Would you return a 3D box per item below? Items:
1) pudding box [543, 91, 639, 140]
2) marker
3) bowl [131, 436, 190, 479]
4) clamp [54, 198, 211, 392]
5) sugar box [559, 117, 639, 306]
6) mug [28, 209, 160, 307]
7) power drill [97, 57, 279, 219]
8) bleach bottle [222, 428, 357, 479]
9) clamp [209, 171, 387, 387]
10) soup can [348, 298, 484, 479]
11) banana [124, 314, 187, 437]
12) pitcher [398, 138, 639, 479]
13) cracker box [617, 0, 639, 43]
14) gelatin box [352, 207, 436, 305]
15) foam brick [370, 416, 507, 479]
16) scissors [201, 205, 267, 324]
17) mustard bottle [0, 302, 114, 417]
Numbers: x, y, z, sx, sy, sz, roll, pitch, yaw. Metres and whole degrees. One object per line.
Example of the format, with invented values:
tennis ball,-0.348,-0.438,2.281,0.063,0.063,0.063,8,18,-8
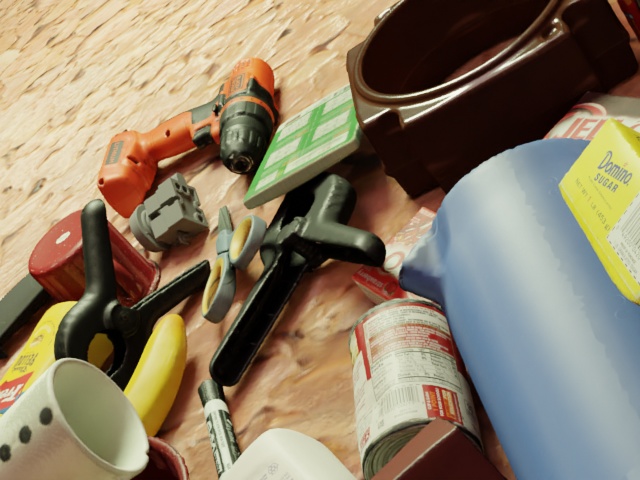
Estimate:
pudding box,0.187,-0.049,0.678,0.090,0.039,0.114,-46,32,-14
marker,-0.066,0.133,0.726,0.020,0.020,0.121,-36,31,5
bowl,-0.131,0.205,0.665,0.162,0.055,0.162,-27,33,19
clamp,-0.154,0.063,0.857,0.039,0.120,0.171,-22,52,60
sugar box,0.195,0.017,0.455,0.048,0.176,0.093,-59,22,26
mug,-0.197,0.028,0.939,0.093,0.081,0.117,-50,32,-18
power drill,-0.127,-0.092,1.049,0.188,0.057,0.184,-24,30,18
bleach bottle,0.021,0.196,0.510,0.102,0.068,0.251,-56,36,5
clamp,-0.005,0.001,0.797,0.165,0.036,0.210,-36,23,31
soup can,0.053,0.091,0.608,0.069,0.068,0.102,-28,33,17
banana,-0.153,0.137,0.781,0.070,0.037,0.197,30,66,30
pitcher,0.148,0.066,0.500,0.149,0.144,0.243,-42,32,20
cracker box,0.267,-0.191,0.659,0.072,0.164,0.214,-49,32,-13
gelatin box,0.073,0.021,0.715,0.073,0.030,0.089,-44,31,-8
foam brick,0.068,0.131,0.517,0.051,0.078,0.053,-43,0,-5
scissors,-0.068,-0.009,0.873,0.096,0.016,0.201,-54,18,28
mustard bottle,-0.239,0.140,0.860,0.096,0.058,0.191,-12,40,46
